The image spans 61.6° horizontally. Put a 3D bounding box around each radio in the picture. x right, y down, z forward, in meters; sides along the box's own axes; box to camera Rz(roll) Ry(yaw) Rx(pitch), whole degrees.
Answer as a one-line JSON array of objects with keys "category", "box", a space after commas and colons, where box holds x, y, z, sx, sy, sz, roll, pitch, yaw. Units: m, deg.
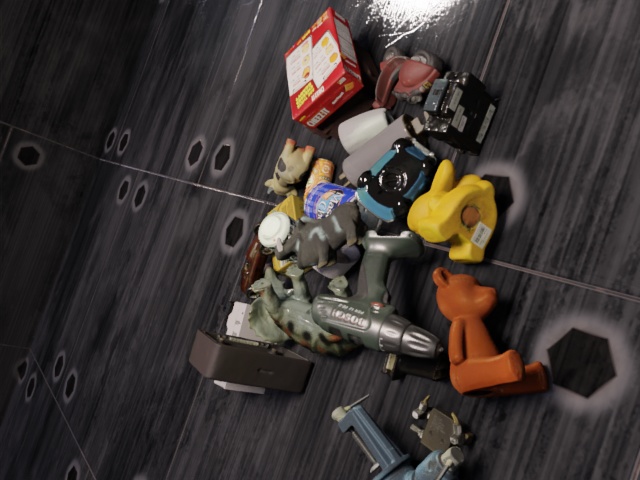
[{"category": "radio", "box": [-0.144, 0.247, 1.102, 0.131, 0.229, 0.073, 13, 83, 56]}]

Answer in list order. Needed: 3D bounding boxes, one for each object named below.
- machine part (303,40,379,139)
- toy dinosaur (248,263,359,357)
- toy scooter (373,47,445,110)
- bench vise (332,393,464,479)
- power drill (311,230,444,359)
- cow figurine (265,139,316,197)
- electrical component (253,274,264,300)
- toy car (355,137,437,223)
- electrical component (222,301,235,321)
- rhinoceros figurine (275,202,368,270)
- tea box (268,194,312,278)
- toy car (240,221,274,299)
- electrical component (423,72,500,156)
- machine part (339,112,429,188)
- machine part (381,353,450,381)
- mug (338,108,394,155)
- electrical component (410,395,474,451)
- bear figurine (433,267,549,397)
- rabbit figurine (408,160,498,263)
[{"category": "machine part", "box": [0.040, -0.355, 1.267, 0.201, 0.087, 0.201, -41, 45, 30]}, {"category": "toy dinosaur", "box": [-0.005, 0.162, 1.057, 0.405, 0.191, 0.131, 23, 49, 35]}, {"category": "toy scooter", "box": [0.170, -0.324, 1.111, 0.184, 0.075, 0.135, 38, 103, 53]}, {"category": "bench vise", "box": [0.108, 0.346, 0.831, 0.241, 0.129, 0.223, 49, 133, 28]}, {"category": "power drill", "box": [0.112, 0.086, 0.884, 0.232, 0.085, 0.207, 3, 61, 31]}, {"category": "cow figurine", "box": [-0.072, -0.162, 1.283, 0.195, 0.085, 0.127, -174, 105, -80]}, {"category": "electrical component", "box": [-0.154, 0.113, 1.334, 0.063, 0.021, 0.094, -52, 41, 20]}, {"category": "toy car", "box": [0.144, -0.111, 1.020, 0.109, 0.103, 0.161, 37, 89, 9]}, {"category": "electrical component", "box": [-0.194, 0.181, 1.312, 0.119, 0.075, 0.047, 37, 105, 53]}, {"category": "rhinoceros figurine", "box": [-0.002, -0.003, 1.013, 0.190, 0.073, 0.112, -29, 84, 25]}, {"category": "tea box", "box": [-0.061, -0.007, 1.242, 0.098, 0.068, 0.170, -33, 51, 35]}, {"category": "toy car", "box": [-0.151, 0.047, 1.260, 0.089, 0.053, 0.202, -108, 30, -48]}, {"category": "electrical component", "box": [0.241, -0.224, 0.936, 0.058, 0.134, 0.115, 20, 87, 51]}, {"category": "machine part", "box": [0.129, -0.176, 1.090, 0.243, 0.079, 0.079, -33, 51, 35]}, {"category": "machine part", "box": [0.162, 0.206, 0.914, 0.139, 0.039, 0.084, -2, 64, 51]}, {"category": "mug", "box": [0.108, -0.239, 1.152, 0.107, 0.080, 0.109, -20, 26, 33]}, {"category": "electrical component", "box": [0.186, 0.293, 0.839, 0.102, 0.045, 0.078, 32, 97, 51]}, {"category": "bear figurine", "box": [0.243, 0.128, 0.795, 0.132, 0.120, 0.196, -22, 53, 38]}, {"category": "rabbit figurine", "box": [0.210, -0.053, 0.917, 0.173, 0.122, 0.162, 2, 72, 69]}]
